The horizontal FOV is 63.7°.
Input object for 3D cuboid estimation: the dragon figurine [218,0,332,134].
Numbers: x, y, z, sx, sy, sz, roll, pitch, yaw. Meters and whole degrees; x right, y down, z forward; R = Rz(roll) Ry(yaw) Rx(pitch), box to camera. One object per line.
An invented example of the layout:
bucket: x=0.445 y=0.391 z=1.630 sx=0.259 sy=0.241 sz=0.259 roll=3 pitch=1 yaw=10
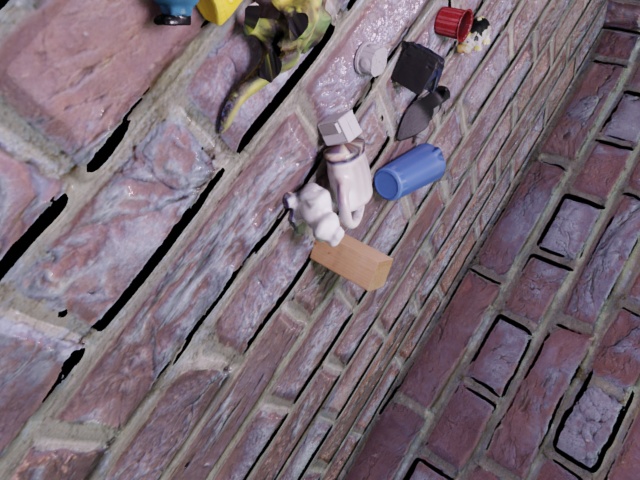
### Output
dragon figurine: x=-0.046 y=-0.379 z=0.974 sx=0.403 sy=0.123 sz=0.246 roll=-50 pitch=172 yaw=31

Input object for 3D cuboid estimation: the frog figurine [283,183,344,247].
frog figurine: x=0.004 y=-0.063 z=1.260 sx=0.124 sy=0.161 sz=0.134 roll=-36 pitch=141 yaw=-41

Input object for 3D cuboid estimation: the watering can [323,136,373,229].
watering can: x=0.086 y=-0.175 z=1.352 sx=0.355 sy=0.104 sz=0.220 roll=-67 pitch=149 yaw=-57
